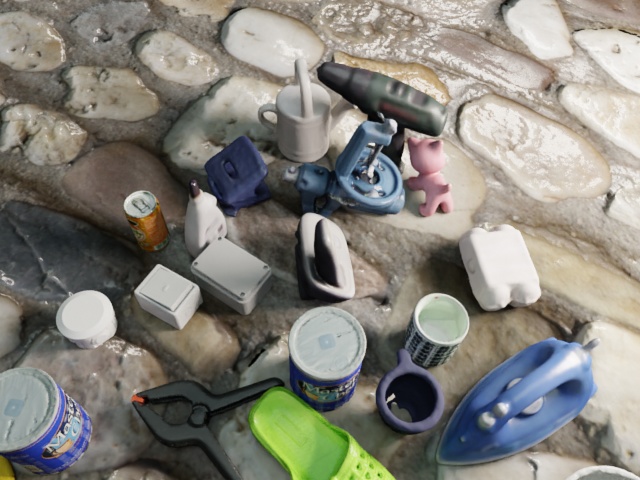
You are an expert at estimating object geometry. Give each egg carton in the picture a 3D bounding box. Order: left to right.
[{"bbox_3d":[0.291,0.044,0.939,0.107,0.069,0.150,-7,58,-7],"label":"egg carton"}]

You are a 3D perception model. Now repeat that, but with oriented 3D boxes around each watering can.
[{"bbox_3d":[-0.022,-0.242,1.036,0.173,0.194,0.100,-24,61,-17],"label":"watering can"}]

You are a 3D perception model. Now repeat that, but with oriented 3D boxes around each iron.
[{"bbox_3d":[0.273,0.219,0.782,0.259,0.141,0.118,-28,62,-19],"label":"iron"}]

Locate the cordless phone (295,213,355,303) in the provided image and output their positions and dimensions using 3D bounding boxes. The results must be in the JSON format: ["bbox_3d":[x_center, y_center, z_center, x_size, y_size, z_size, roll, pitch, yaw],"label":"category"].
[{"bbox_3d":[0.008,0.003,0.884,0.094,0.185,0.147,-8,58,-7],"label":"cordless phone"}]

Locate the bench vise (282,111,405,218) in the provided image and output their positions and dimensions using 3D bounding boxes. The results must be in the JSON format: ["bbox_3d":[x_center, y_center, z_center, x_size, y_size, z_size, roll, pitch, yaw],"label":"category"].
[{"bbox_3d":[0.047,-0.109,0.938,0.207,0.220,0.121,-12,58,-10],"label":"bench vise"}]

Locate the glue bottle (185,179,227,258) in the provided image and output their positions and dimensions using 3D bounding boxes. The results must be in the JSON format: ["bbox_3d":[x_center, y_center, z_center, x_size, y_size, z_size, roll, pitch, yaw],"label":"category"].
[{"bbox_3d":[-0.188,-0.039,0.910,0.037,0.173,0.078,26,60,14],"label":"glue bottle"}]

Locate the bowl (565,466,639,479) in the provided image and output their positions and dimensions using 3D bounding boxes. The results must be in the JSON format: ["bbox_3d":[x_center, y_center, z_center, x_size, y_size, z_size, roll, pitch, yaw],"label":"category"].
[{"bbox_3d":[0.361,0.379,0.723,0.167,0.075,0.167,1,57,-2],"label":"bowl"}]

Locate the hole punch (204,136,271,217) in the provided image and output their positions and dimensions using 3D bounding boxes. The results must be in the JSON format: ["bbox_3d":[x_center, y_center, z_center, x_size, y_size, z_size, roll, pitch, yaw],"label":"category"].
[{"bbox_3d":[-0.147,-0.113,1.009,0.101,0.091,0.108,-24,61,-17],"label":"hole punch"}]

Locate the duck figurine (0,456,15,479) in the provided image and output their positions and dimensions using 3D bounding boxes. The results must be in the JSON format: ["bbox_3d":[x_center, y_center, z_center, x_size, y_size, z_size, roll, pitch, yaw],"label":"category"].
[{"bbox_3d":[-0.441,0.313,0.724,0.077,0.086,0.104,-6,58,-6],"label":"duck figurine"}]

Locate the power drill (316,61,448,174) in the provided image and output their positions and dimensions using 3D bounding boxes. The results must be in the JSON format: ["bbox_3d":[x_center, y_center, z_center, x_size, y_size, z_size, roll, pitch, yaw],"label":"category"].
[{"bbox_3d":[0.100,-0.204,1.008,0.229,0.208,0.076,15,58,7],"label":"power drill"}]

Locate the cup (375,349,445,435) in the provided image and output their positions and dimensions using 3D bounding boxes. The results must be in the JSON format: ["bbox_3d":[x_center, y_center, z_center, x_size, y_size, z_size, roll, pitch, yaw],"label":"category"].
[{"bbox_3d":[0.117,0.221,0.802,0.091,0.095,0.117,-3,57,-4],"label":"cup"}]

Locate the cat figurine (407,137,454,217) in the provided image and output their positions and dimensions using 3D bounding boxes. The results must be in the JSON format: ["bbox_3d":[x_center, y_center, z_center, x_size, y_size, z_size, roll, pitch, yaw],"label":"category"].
[{"bbox_3d":[0.198,-0.123,1.014,0.067,0.118,0.127,-16,59,-12],"label":"cat figurine"}]
